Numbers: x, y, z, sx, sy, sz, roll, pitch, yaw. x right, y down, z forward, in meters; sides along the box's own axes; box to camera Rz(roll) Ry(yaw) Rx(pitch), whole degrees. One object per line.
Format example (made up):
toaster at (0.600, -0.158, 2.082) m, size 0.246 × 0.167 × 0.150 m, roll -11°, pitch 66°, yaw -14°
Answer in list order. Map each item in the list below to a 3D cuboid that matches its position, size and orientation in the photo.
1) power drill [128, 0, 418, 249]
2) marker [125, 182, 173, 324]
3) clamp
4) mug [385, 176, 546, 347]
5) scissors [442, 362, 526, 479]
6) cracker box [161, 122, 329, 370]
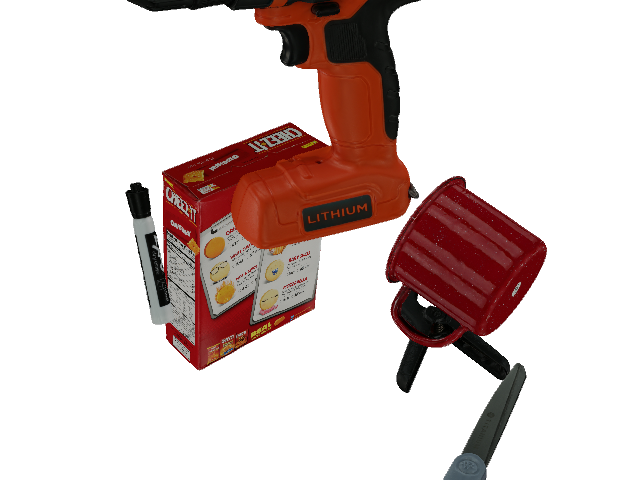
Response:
power drill at (-0.014, -0.089, 0.573) m, size 0.184 × 0.188 × 0.057 m, roll -12°, pitch 37°, yaw -18°
marker at (-0.143, 0.011, 0.891) m, size 0.020 × 0.121 × 0.020 m, roll -8°, pitch 15°, yaw 2°
clamp at (0.136, 0.094, 1.158) m, size 0.120 × 0.171 × 0.039 m, roll 4°, pitch -44°, yaw -7°
mug at (0.099, 0.024, 0.761) m, size 0.082 × 0.117 × 0.093 m, roll 36°, pitch -2°, yaw 21°
scissors at (0.089, 0.137, 0.560) m, size 0.096 × 0.016 × 0.201 m, roll 27°, pitch 44°, yaw 33°
cracker box at (-0.078, 0.005, 1.085) m, size 0.163 × 0.214 × 0.072 m, roll -26°, pitch 46°, yaw -35°
